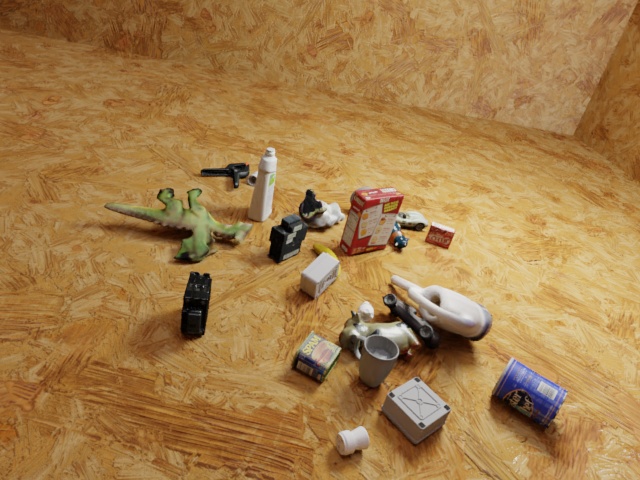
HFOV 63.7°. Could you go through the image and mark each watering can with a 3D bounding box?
[{"bbox_3d":[0.335,0.180,1.436,0.223,0.103,0.350,24,6,-15],"label":"watering can"}]

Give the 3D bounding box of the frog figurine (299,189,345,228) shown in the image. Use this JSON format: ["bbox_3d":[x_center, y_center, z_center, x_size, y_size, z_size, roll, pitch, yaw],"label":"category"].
[{"bbox_3d":[0.005,-0.090,1.796,0.139,0.123,0.157,27,-5,37],"label":"frog figurine"}]

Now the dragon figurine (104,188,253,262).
[{"bbox_3d":[-0.403,-0.034,1.516,0.411,0.119,0.248,-5,43,-27],"label":"dragon figurine"}]
